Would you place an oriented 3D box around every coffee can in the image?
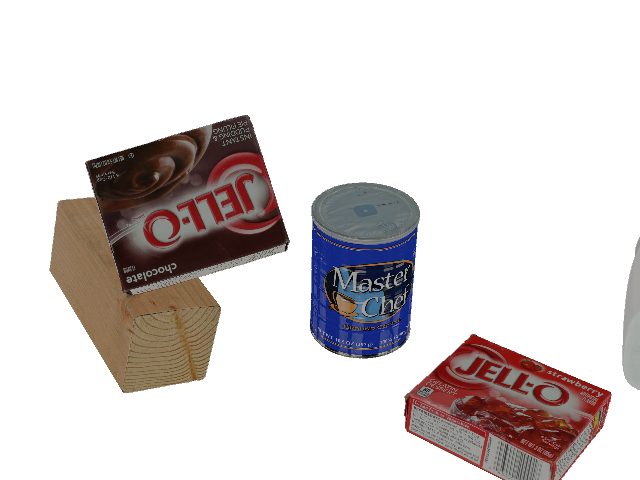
[{"bbox_3d":[0.041,0.029,1.042,0.103,0.140,0.103,1,33,-1],"label":"coffee can"}]

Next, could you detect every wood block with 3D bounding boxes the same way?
[{"bbox_3d":[-0.189,0.046,1.061,0.090,0.091,0.206,-6,35,-34],"label":"wood block"}]

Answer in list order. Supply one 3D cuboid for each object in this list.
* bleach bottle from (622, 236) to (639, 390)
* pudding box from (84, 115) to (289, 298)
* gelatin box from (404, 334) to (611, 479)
[{"bbox_3d":[0.272,0.035,0.760,0.103,0.068,0.250,9,21,17],"label":"bleach bottle"},{"bbox_3d":[-0.086,-0.021,0.695,0.113,0.090,0.039,-18,-11,-5],"label":"pudding box"},{"bbox_3d":[0.101,0.093,0.582,0.089,0.030,0.073,23,36,30],"label":"gelatin box"}]
